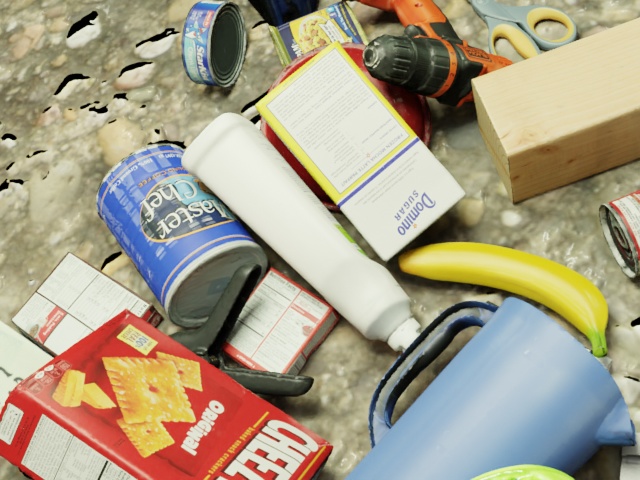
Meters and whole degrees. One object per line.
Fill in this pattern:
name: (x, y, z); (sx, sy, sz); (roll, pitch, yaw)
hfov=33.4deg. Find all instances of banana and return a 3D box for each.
banana: (0.165, 0.035, 0.907); (0.198, 0.037, 0.069); (22, 36, 29)

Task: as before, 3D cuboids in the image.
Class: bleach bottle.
bleach bottle: (-0.006, 0.001, 0.922); (0.068, 0.102, 0.251); (-46, 77, 8)

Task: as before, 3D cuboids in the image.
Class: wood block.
wood block: (0.251, -0.122, 0.948); (0.206, 0.090, 0.091); (-20, 60, 3)

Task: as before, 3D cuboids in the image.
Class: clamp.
clamp: (-0.095, 0.096, 0.918); (0.172, 0.039, 0.120); (-21, 74, 19)

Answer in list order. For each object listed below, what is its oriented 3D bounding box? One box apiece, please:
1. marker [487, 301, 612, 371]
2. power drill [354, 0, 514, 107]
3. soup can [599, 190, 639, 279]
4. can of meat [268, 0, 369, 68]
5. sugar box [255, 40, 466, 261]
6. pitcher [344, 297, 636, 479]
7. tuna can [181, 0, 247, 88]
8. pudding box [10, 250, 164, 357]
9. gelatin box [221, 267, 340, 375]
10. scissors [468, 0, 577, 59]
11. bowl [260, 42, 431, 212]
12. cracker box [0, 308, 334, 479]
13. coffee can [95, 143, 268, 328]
marker: (0.186, 0.082, 0.898); (0.121, 0.020, 0.020); (26, 72, 24)
power drill: (0.079, -0.200, 0.997); (0.057, 0.184, 0.188); (-53, 51, 30)
soup can: (0.296, -0.018, 0.895); (0.102, 0.068, 0.068); (-22, 60, 1)
can of meat: (0.006, -0.181, 1.056); (0.084, 0.057, 0.102); (-23, 60, -1)
sugar box: (0.035, -0.076, 0.927); (0.093, 0.048, 0.176); (-39, 91, 1)
pitcher: (0.105, 0.164, 0.820); (0.242, 0.149, 0.145); (-43, 97, -7)
tuna can: (-0.107, -0.198, 1.075); (0.034, 0.086, 0.086); (9, 66, 19)
pudding box: (-0.216, 0.074, 0.989); (0.114, 0.039, 0.090); (30, 71, 22)
gelatin box: (-0.037, 0.080, 0.947); (0.073, 0.030, 0.089); (31, 76, 25)
scissors: (0.183, -0.239, 1.066); (0.096, 0.016, 0.202); (-22, 60, 0)
bowl: (0.024, -0.109, 0.980); (0.162, 0.055, 0.162); (0, 86, 1)
cracker box: (-0.115, 0.157, 0.822); (0.214, 0.164, 0.072); (31, 115, 10)
coffee can: (-0.127, -0.005, 0.971); (0.102, 0.102, 0.140); (-36, 61, -6)
